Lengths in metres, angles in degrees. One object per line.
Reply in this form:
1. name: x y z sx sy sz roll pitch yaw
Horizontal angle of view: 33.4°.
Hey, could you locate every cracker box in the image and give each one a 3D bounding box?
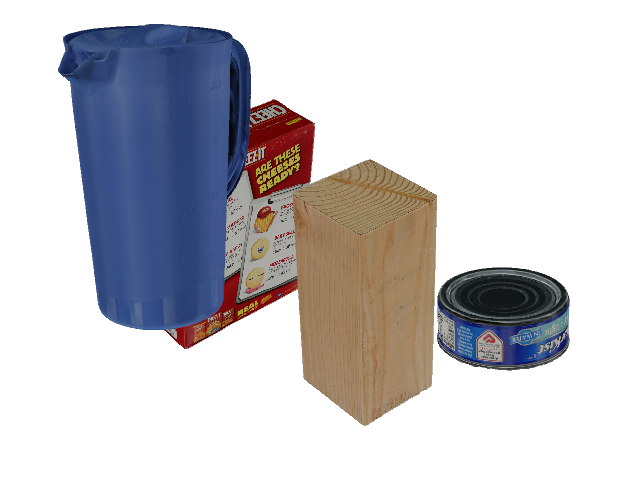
1. cracker box: -0.093 -0.017 1.081 0.163 0.214 0.072 -27 47 -34

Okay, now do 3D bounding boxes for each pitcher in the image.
1. pitcher: -0.129 -0.057 0.891 0.149 0.243 0.145 -2 19 -5

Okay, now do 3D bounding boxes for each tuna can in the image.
1. tuna can: 0.119 0.049 0.694 0.086 0.034 0.086 -3 23 1

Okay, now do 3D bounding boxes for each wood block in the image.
1. wood block: 0.041 0.047 0.945 0.090 0.206 0.091 -26 40 -30
